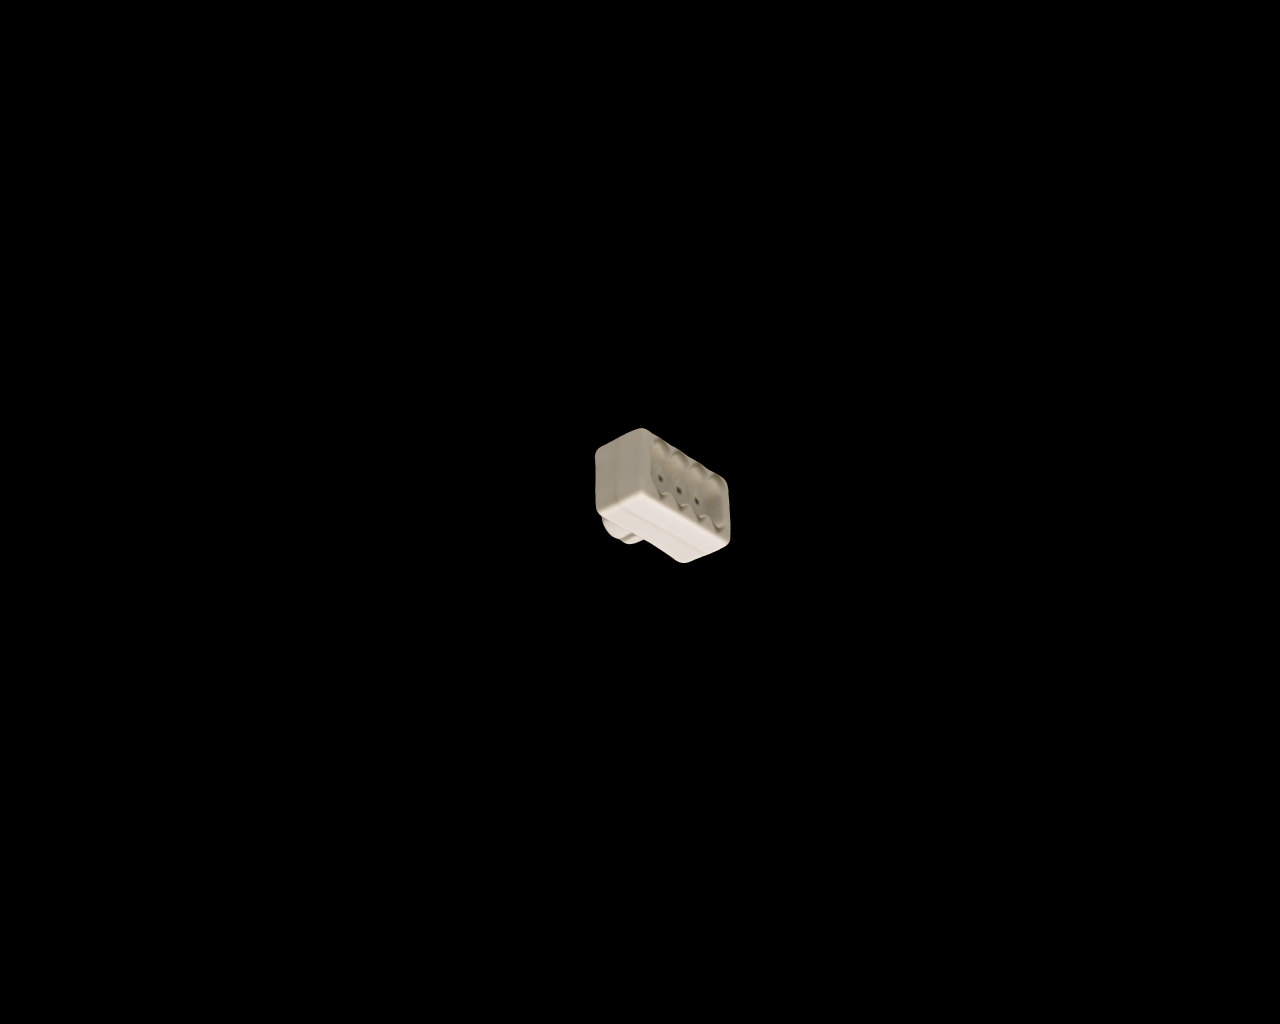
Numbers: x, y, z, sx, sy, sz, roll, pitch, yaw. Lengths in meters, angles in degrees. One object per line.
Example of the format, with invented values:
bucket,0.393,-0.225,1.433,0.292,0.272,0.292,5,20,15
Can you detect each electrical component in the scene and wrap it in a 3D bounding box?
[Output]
electrical component,0.001,-0.003,0.650,0.075,0.047,0.083,-24,-38,34
